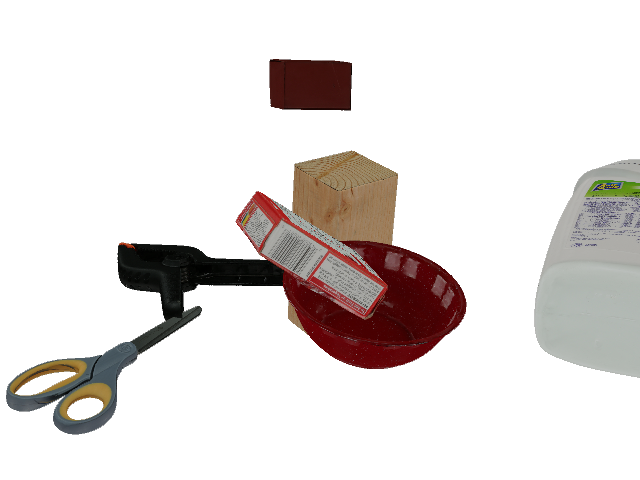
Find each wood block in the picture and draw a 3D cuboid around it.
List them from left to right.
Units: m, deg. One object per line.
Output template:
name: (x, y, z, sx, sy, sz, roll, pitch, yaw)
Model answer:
wood block: (0.023, 0.011, 1.265, 0.090, 0.206, 0.090, -16, 32, -33)

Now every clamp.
clamp: (-0.144, 0.036, 1.068, 0.210, 0.036, 0.164, 11, 21, 37)

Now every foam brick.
foam brick: (-0.011, -0.166, 1.138, 0.078, 0.051, 0.053, -2, 12, -19)

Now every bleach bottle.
bleach bottle: (0.203, 0.000, 0.679, 0.103, 0.068, 0.250, 9, 24, 18)

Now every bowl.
bowl: (0.044, 0.064, 0.940, 0.162, 0.055, 0.162, 6, 30, -4)

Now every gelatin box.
gelatin box: (-0.006, 0.009, 0.691, 0.089, 0.030, 0.073, 33, 6, -22)

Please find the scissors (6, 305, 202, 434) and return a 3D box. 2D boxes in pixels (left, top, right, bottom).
scissors: (-0.160, 0.108, 0.893, 0.201, 0.016, 0.096, -18, 38, -34)
